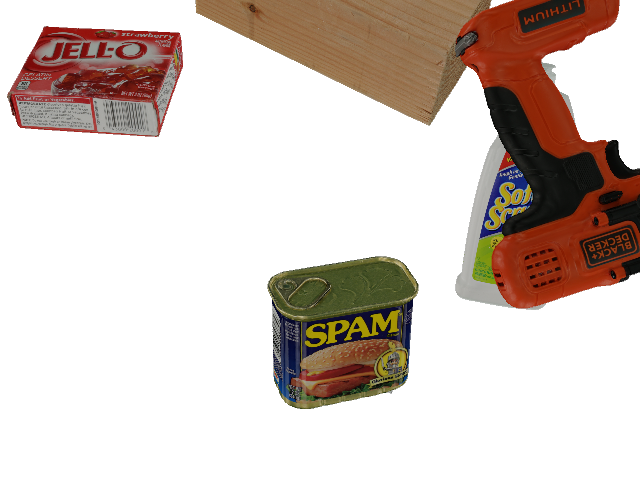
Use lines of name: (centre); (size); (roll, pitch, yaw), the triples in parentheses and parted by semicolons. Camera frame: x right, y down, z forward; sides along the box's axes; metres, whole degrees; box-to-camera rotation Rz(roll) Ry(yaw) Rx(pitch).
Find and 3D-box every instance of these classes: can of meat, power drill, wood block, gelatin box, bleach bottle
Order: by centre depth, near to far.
gelatin box: (-0.134, -0.098, 0.645); (0.089, 0.030, 0.073); (4, 43, 5)
power drill: (0.176, -0.067, 0.664); (0.184, 0.187, 0.057); (-18, -2, -5)
can of meat: (0.015, 0.066, 0.756); (0.102, 0.084, 0.057); (-9, 33, -15)
wood block: (0.016, -0.185, 0.803); (0.206, 0.090, 0.091); (28, -29, 11)
bleach bottle: (0.203, -0.058, 1.103); (0.103, 0.251, 0.068); (9, 20, 15)

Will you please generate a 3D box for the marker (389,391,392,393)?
marker: (0.021, 0.126, 1.105); (0.121, 0.020, 0.020); (22, 3, 6)
